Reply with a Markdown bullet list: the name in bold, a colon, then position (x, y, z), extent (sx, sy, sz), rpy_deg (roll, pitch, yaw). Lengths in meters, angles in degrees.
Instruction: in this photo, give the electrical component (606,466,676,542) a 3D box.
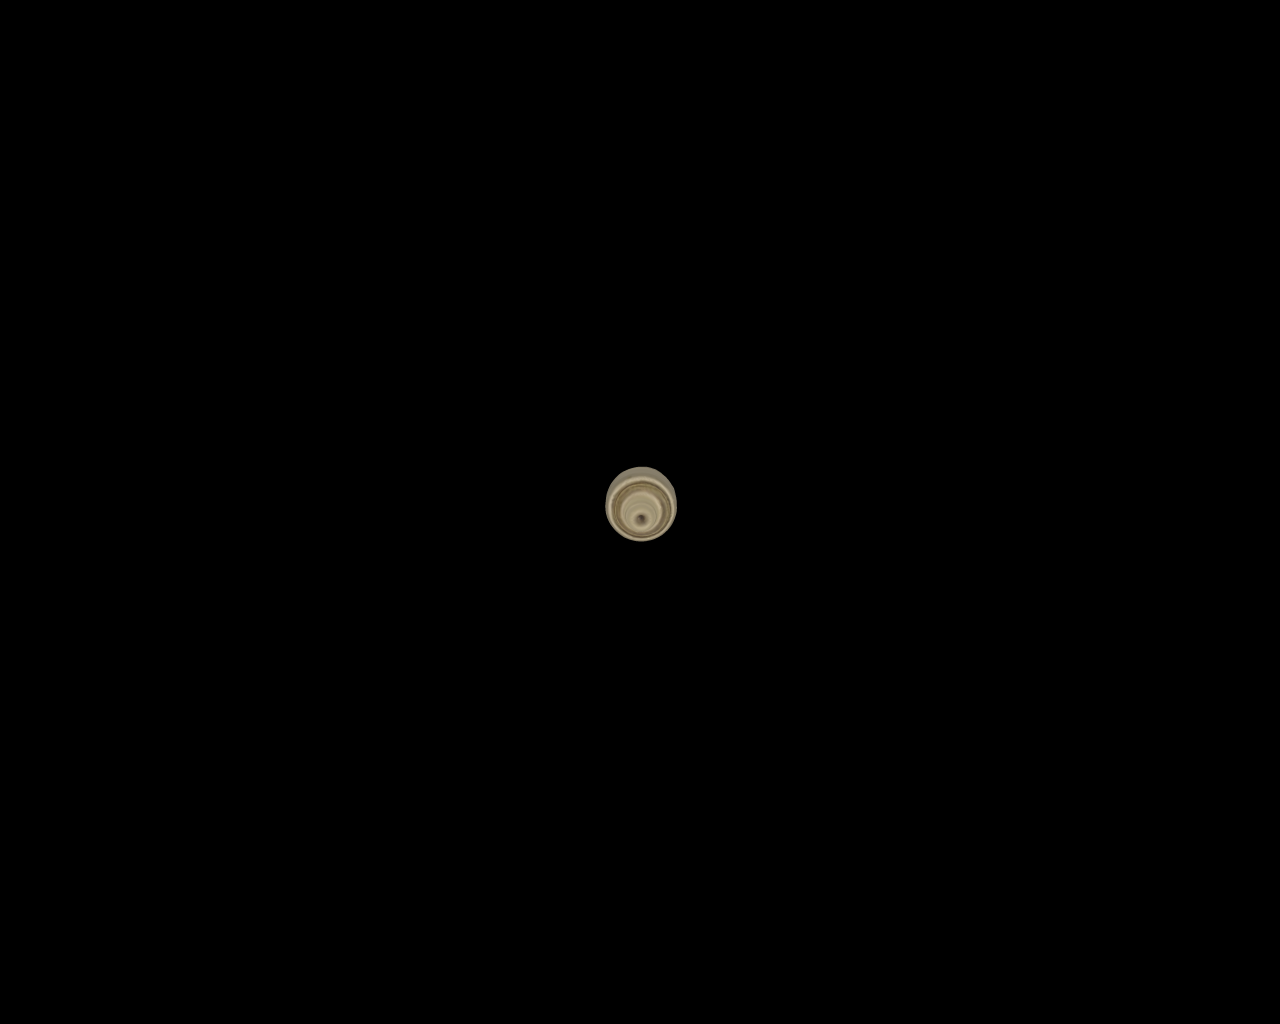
- **electrical component**: position (0.001, -0.003, 0.650), extent (0.043, 0.043, 0.062), rpy_deg (0, 14, 0)
